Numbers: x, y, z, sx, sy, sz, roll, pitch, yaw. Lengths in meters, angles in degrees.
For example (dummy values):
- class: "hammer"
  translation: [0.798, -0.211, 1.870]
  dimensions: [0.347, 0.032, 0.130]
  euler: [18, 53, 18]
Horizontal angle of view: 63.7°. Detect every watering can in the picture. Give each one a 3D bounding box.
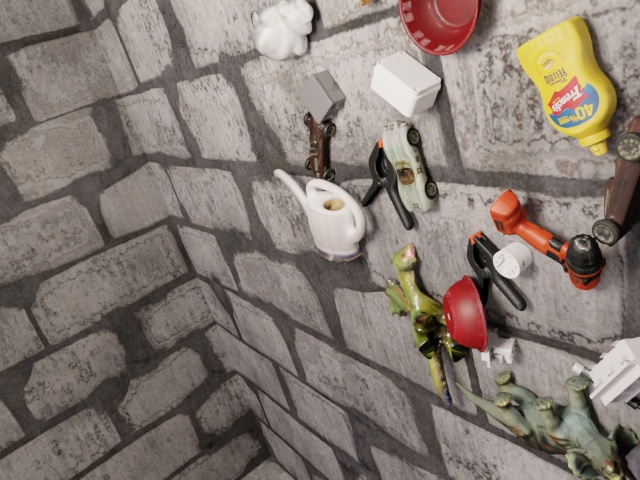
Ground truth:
- class: "watering can"
  translation: [0.004, -0.069, 1.380]
  dimensions: [0.351, 0.105, 0.219]
  euler: [27, 138, 45]

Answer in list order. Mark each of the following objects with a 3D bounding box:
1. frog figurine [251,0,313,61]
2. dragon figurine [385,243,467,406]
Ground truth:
- class: "frog figurine"
  translation: [-0.073, -0.468, 1.153]
  dimensions: [0.160, 0.124, 0.135]
  euler: [9, 157, 45]
- class: "dragon figurine"
  translation: [0.241, 0.198, 1.277]
  dimensions: [0.246, 0.123, 0.402]
  euler: [-132, 29, -57]
